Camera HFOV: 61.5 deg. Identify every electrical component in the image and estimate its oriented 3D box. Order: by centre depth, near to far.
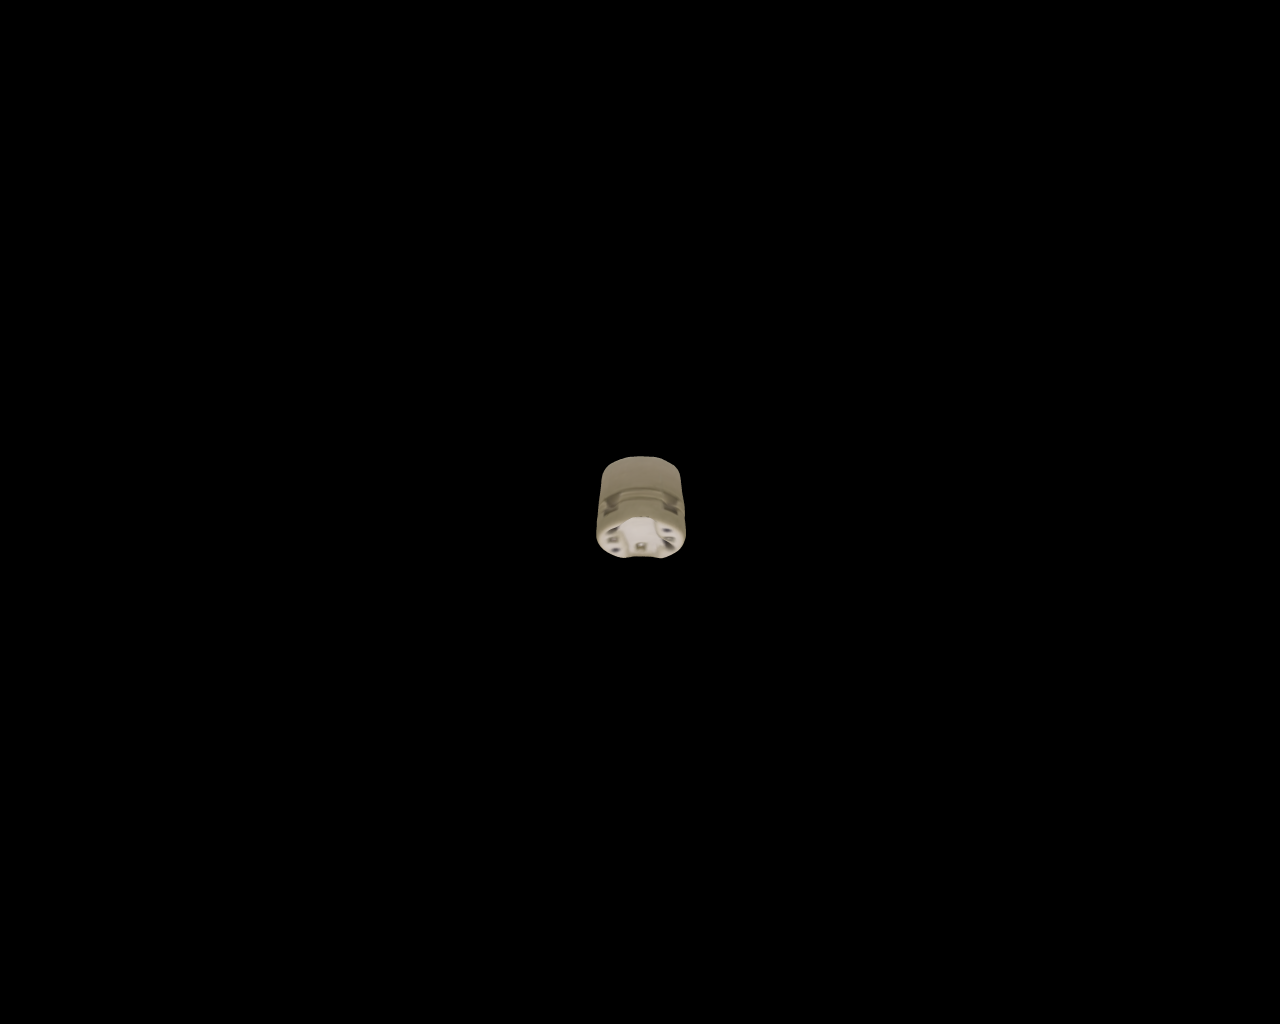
[{"bbox_3d":[0.001,-0.003,0.650,0.055,0.047,0.055,0,-30,0],"label":"electrical component"}]
